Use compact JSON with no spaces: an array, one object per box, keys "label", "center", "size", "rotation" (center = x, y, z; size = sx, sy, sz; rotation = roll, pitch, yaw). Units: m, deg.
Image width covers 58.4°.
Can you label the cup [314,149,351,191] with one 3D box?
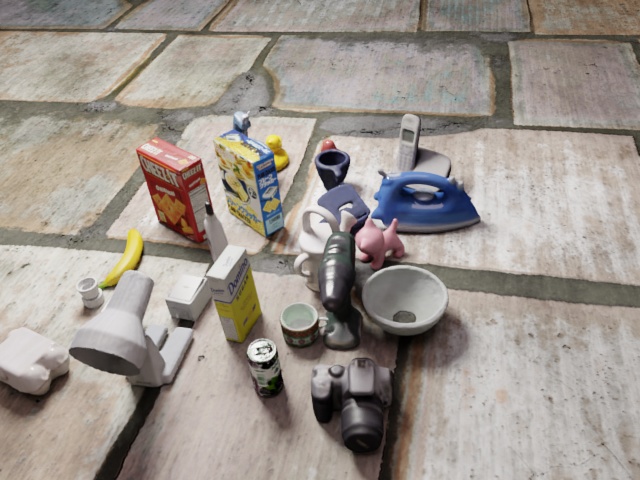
[{"label":"cup","center":[0.038,-0.164,1.462],"size":[0.092,0.095,0.117],"rotation":[-12,41,-8]}]

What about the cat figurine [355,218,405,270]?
[{"label":"cat figurine","center":[0.125,-0.001,1.249],"size":[0.128,0.118,0.067],"rotation":[-30,47,-26]}]

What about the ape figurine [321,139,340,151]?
[{"label":"ape figurine","center":[0.027,-0.230,1.541],"size":[0.078,0.092,0.076],"rotation":[-20,43,-16]}]

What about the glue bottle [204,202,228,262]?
[{"label":"glue bottle","center":[-0.230,-0.014,1.258],"size":[0.037,0.173,0.078],"rotation":[-23,44,-19]}]

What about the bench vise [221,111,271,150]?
[{"label":"bench vise","center":[-0.215,-0.244,1.485],"size":[0.206,0.220,0.122],"rotation":[25,49,30]}]

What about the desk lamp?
[{"label":"desk lamp","center":[-0.332,0.173,1.022],"size":[0.117,0.214,0.203],"rotation":[5,42,12]}]

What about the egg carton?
[{"label":"egg carton","center":[-0.556,0.230,1.088],"size":[0.150,0.069,0.107],"rotation":[16,45,22]}]

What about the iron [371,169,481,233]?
[{"label":"iron","center":[0.249,-0.104,1.336],"size":[0.258,0.142,0.118],"rotation":[2,41,8]}]

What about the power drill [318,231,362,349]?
[{"label":"power drill","center":[0.037,0.103,1.069],"size":[0.075,0.209,0.229],"rotation":[-1,41,5]}]

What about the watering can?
[{"label":"watering can","center":[0.009,0.003,1.197],"size":[0.100,0.194,0.173],"rotation":[10,43,17]}]

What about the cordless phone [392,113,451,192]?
[{"label":"cordless phone","center":[0.256,-0.217,1.432],"size":[0.147,0.185,0.094],"rotation":[20,47,27]}]

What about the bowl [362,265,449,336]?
[{"label":"bowl","center":[0.165,0.131,1.125],"size":[0.167,0.075,0.167],"rotation":[-3,41,3]}]

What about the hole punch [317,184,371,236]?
[{"label":"hole punch","center":[0.059,-0.067,1.352],"size":[0.109,0.091,0.100],"rotation":[-30,47,-26]}]

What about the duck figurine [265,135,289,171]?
[{"label":"duck figurine","center":[-0.129,-0.246,1.580],"size":[0.077,0.086,0.104],"rotation":[8,43,15]}]

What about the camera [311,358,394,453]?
[{"label":"camera","center":[0.053,0.273,0.954],"size":[0.143,0.101,0.137],"rotation":[-2,41,4]}]
